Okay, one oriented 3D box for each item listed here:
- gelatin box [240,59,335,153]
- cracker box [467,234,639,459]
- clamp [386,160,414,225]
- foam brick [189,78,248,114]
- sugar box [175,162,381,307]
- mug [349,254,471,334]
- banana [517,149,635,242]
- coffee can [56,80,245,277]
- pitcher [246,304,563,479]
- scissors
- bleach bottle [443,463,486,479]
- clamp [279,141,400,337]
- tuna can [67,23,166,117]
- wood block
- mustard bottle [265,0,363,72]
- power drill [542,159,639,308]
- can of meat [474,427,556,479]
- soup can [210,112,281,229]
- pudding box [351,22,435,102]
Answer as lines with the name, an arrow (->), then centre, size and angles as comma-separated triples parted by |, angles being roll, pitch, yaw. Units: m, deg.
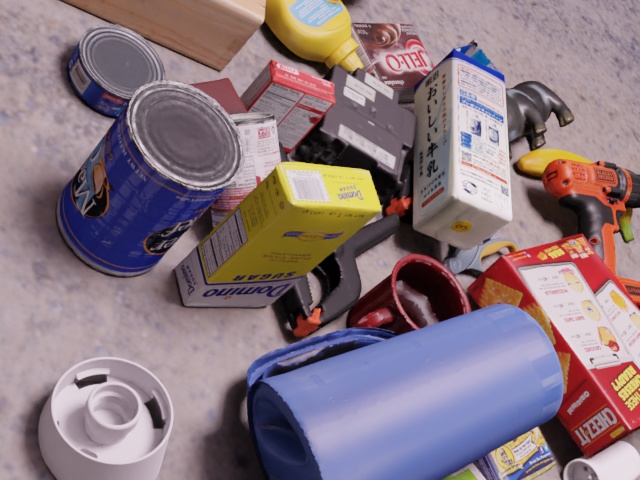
gelatin box -> -0.038, -0.130, 1.045 | 0.073, 0.089, 0.030 | 16, 49, -30
cracker box -> 0.276, 0.105, 1.123 | 0.163, 0.072, 0.214 | -12, 62, -46
clamp -> 0.127, -0.066, 1.169 | 0.171, 0.039, 0.120 | -12, 68, -47
foam brick -> -0.114, -0.113, 1.000 | 0.078, 0.051, 0.053 | -17, 73, -44
sugar box -> -0.039, 0.001, 0.887 | 0.093, 0.177, 0.048 | 3, 57, -37
mug -> 0.072, 0.075, 0.992 | 0.117, 0.082, 0.093 | -14, 70, -44
banana -> 0.328, -0.072, 1.336 | 0.197, 0.037, 0.069 | 29, 46, -19
coffee can -> -0.140, -0.047, 0.867 | 0.102, 0.141, 0.103 | 21, 49, -26
pitcher -> 0.066, 0.131, 0.866 | 0.242, 0.145, 0.149 | -19, 86, -25
scissors -> 0.141, 0.007, 1.126 | 0.201, 0.016, 0.096 | -5, 88, -41
bleach bottle -> 0.120, 0.238, 0.928 | 0.102, 0.068, 0.251 | -15, 69, -41
clamp -> -0.007, 0.001, 1.015 | 0.164, 0.036, 0.209 | 34, 41, -13
tuna can -> -0.188, -0.155, 0.984 | 0.086, 0.034, 0.086 | 21, 49, -26
wood block -> -0.162, -0.260, 1.040 | 0.205, 0.090, 0.091 | 21, 50, -26
mustard bottle -> -0.022, -0.255, 1.170 | 0.191, 0.058, 0.096 | 47, 44, -1
power drill -> 0.353, -0.003, 1.271 | 0.184, 0.057, 0.187 | 6, 65, -31
can of meat -> 0.165, 0.193, 1.002 | 0.101, 0.058, 0.084 | -13, 72, -43
soup can -> -0.068, -0.059, 0.952 | 0.068, 0.069, 0.102 | -18, 108, -45
pudding box -> 0.081, -0.204, 1.231 | 0.113, 0.039, 0.090 | -11, 68, -43
